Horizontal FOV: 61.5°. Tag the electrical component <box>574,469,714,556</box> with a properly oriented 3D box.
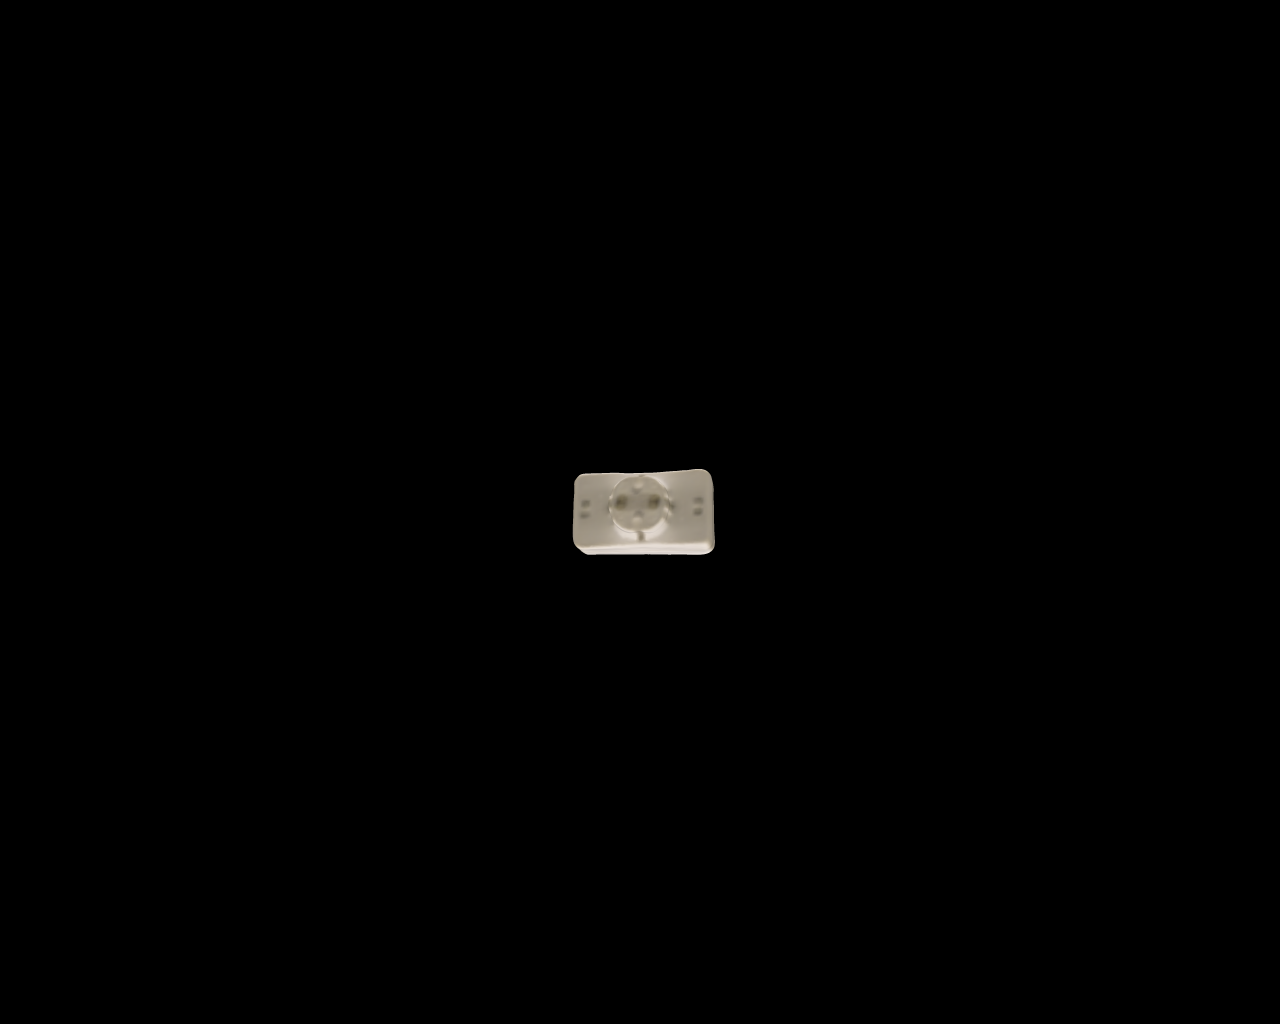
[{"bbox_3d":[0.001,-0.003,0.650,0.083,0.047,0.075,-1,-11,7],"label":"electrical component"}]
